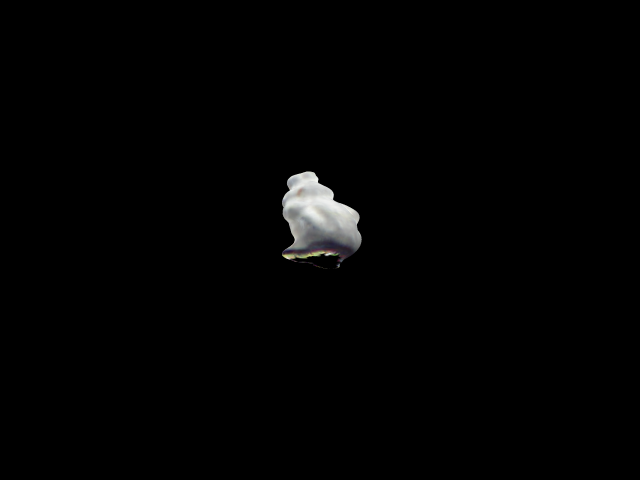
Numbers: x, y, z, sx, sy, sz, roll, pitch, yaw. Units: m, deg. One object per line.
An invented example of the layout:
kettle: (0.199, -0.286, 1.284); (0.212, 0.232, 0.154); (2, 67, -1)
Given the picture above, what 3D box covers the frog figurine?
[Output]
frog figurine: (0.003, -0.043, 0.850); (0.137, 0.162, 0.121); (7, -19, -22)
